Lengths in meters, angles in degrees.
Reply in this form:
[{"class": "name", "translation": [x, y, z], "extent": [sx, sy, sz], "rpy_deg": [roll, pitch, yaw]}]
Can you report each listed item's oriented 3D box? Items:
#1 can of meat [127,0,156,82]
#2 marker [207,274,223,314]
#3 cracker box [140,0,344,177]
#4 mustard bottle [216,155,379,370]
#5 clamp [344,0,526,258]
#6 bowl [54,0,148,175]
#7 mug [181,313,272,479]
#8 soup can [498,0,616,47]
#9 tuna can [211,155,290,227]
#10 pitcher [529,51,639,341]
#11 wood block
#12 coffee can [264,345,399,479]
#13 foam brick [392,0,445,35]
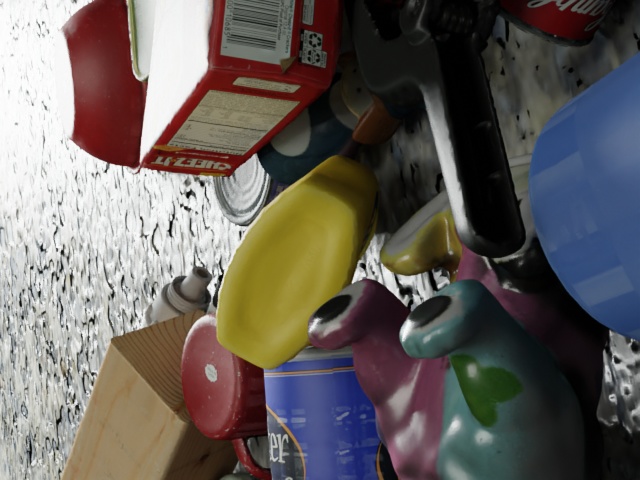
[{"class": "can of meat", "translation": [-0.089, -0.159, 0.765], "extent": [0.058, 0.083, 0.102], "rpy_deg": [-18, 76, 54]}, {"class": "marker", "translation": [-0.084, 0.075, 0.817], "extent": [0.020, 0.020, 0.121], "rpy_deg": [51, 130, 42]}, {"class": "cracker box", "translation": [-0.049, -0.139, 0.621], "extent": [0.214, 0.072, 0.164], "rpy_deg": [153, 122, -70]}, {"class": "mustard bottle", "translation": [-0.003, 0.001, 0.594], "extent": [0.096, 0.058, 0.191], "rpy_deg": [-63, -2, 13]}, {"class": "clamp", "translation": [0.056, -0.088, 0.463], "extent": [0.210, 0.036, 0.164], "rpy_deg": [30, 106, 66]}, {"class": "bowl", "translation": [-0.190, -0.133, 0.906], "extent": [0.162, 0.055, 0.162], "rpy_deg": [173, 90, -68]}, {"class": "mug", "translation": [-0.036, 0.098, 0.693], "extent": [0.093, 0.081, 0.117], "rpy_deg": [-25, 70, 53]}, {"class": "soup can", "translation": [0.120, -0.148, 0.479], "extent": [0.068, 0.068, 0.102], "rpy_deg": [60, 135, 36]}, {"class": "tuna can", "translation": [-0.042, -0.051, 0.742], "extent": [0.086, 0.033, 0.086], "rpy_deg": [1, 91, 55]}, {"class": "pitcher", "translation": [0.180, -0.056, 0.347], "extent": [0.243, 0.145, 0.149], "rpy_deg": [-33, 29, 54]}, {"class": "wood block", "translation": [-0.125, 0.165, 0.800], "extent": [0.090, 0.090, 0.206], "rpy_deg": [43, 125, 26]}, {"class": "coffee can", "translation": [0.023, 0.127, 0.590], "extent": [0.103, 0.102, 0.140], "rpy_deg": [-13, 80, 55]}, {"class": "foam brick", "translation": [0.050, -0.155, 0.581], "extent": [0.078, 0.051, 0.053], "rpy_deg": [52, 134, 25]}]
